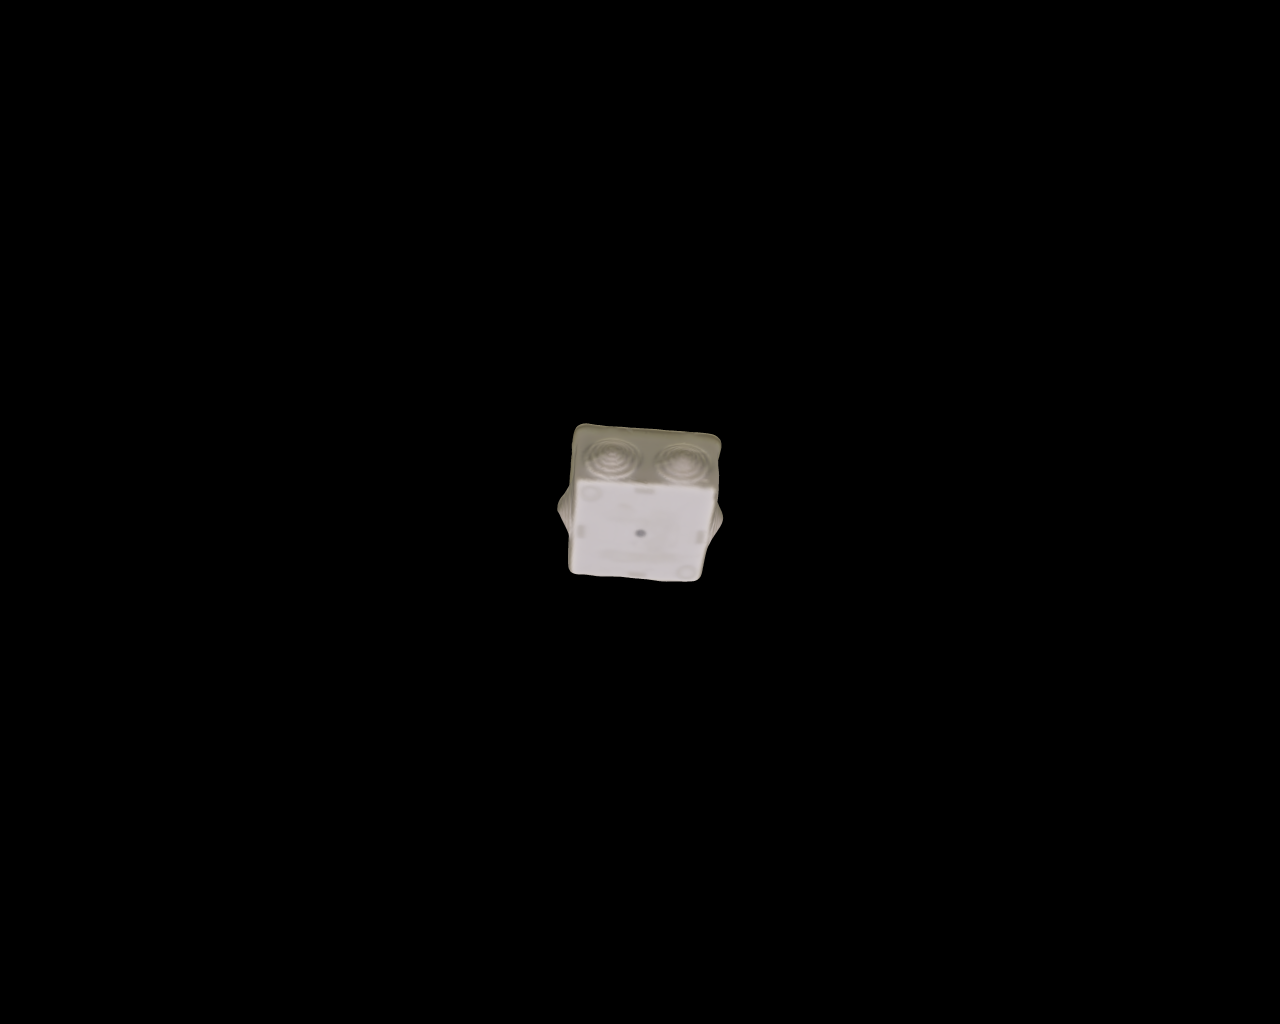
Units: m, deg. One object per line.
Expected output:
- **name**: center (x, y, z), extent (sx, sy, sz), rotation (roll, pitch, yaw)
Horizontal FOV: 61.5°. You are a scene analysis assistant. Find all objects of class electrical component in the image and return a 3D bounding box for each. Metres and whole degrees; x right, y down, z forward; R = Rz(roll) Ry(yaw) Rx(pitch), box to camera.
- **electrical component**: center (0.001, -0.003, 0.650), extent (0.100, 0.099, 0.048), rotation (4, 44, -4)
